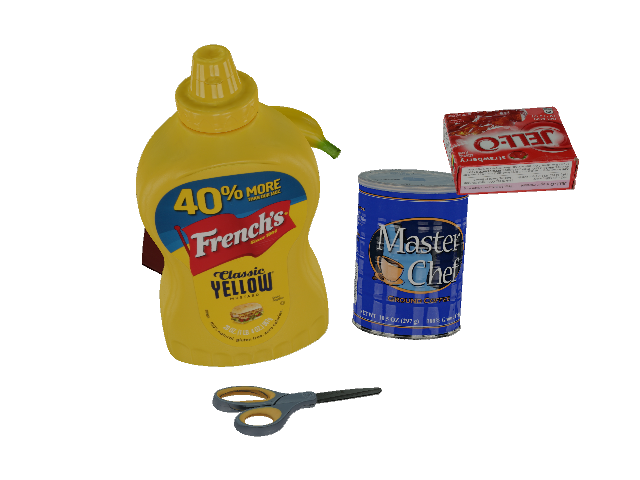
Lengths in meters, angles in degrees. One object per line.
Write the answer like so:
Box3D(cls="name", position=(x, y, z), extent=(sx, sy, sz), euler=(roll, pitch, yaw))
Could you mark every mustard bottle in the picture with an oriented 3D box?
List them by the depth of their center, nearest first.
Box3D(cls="mustard bottle", position=(-0.047, -0.017, 0.571), extent=(0.096, 0.192, 0.058), euler=(-8, 40, -5))

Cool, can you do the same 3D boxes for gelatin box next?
Box3D(cls="gelatin box", position=(0.140, -0.068, 0.795), extent=(0.089, 0.030, 0.073), euler=(-4, 38, 0))

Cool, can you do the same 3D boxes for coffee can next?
Box3D(cls="coffee can", position=(0.083, 0.010, 0.989), extent=(0.103, 0.140, 0.103), euler=(2, 12, -1))

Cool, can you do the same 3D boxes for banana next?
Box3D(cls="banana", position=(-0.068, -0.107, 1.096), extent=(0.197, 0.037, 0.070), euler=(-11, 50, -36))

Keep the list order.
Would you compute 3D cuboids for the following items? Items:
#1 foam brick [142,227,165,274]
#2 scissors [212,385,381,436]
Box3D(cls="foam brick", position=(-0.095, 0.004, 0.844), extent=(0.078, 0.051, 0.052), euler=(25, 33, 23))
Box3D(cls="scissors", position=(-0.019, 0.188, 1.190), extent=(0.201, 0.016, 0.096), euler=(3, 23, -12))
